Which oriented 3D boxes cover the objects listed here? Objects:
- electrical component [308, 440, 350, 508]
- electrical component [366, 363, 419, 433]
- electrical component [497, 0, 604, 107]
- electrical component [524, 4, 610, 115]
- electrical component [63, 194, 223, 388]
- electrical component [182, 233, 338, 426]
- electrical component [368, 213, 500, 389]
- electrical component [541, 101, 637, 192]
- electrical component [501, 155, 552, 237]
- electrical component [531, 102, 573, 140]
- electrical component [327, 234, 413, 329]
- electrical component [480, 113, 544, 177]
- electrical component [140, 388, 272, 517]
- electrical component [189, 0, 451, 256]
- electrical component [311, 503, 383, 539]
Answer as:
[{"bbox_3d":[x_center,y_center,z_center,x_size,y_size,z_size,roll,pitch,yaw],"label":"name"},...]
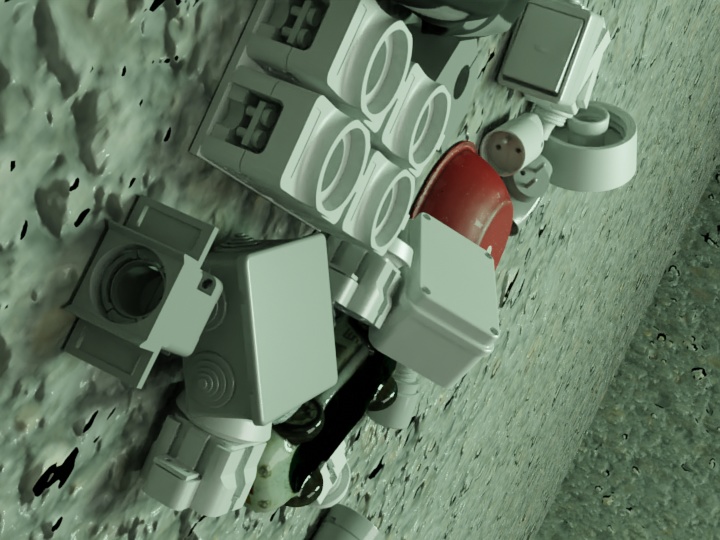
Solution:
[{"bbox_3d":[-0.034,0.151,0.819,0.066,0.048,0.055,-56,150,-27],"label":"electrical component"},{"bbox_3d":[0.033,0.103,0.945,0.040,0.040,0.078,-17,127,-65],"label":"electrical component"},{"bbox_3d":[0.165,-0.195,0.923,0.061,0.062,0.096,-14,125,-66],"label":"electrical component"},{"bbox_3d":[0.194,-0.200,0.993,0.096,0.061,0.062,-66,160,-3],"label":"electrical component"},{"bbox_3d":[-0.097,0.012,0.505,0.081,0.042,0.064,-64,162,-6],"label":"electrical component"},{"bbox_3d":[-0.056,0.029,0.582,0.100,0.048,0.099,-21,108,-63],"label":"electrical component"},{"bbox_3d":[0.055,0.020,0.784,0.057,0.078,0.113,-49,-161,30],"label":"electrical component"},{"bbox_3d":[0.233,-0.135,1.107,0.108,0.108,0.060,-48,147,-42],"label":"electrical component"},{"bbox_3d":[0.157,-0.080,1.033,0.077,0.044,0.079,-59,-175,-22],"label":"electrical component"},{"bbox_3d":[0.189,-0.158,1.054,0.048,0.048,0.062,-18,134,-65],"label":"electrical component"},{"bbox_3d":[0.000,0.000,0.722,0.057,0.058,0.078,-62,160,-6],"label":"electrical component"},{"bbox_3d":[0.145,-0.117,0.986,0.081,0.043,0.043,-35,144,-56],"label":"electrical component"},{"bbox_3d":[-0.085,0.100,0.613,0.057,0.058,0.078,-66,161,6],"label":"electrical component"},{"bbox_3d":[-0.009,-0.079,0.605,0.105,0.060,0.186,-66,160,-2],"label":"electrical component"},{"bbox_3d":[-0.015,0.244,0.960,0.047,0.055,0.055,-52,156,-27],"label":"electrical component"}]
